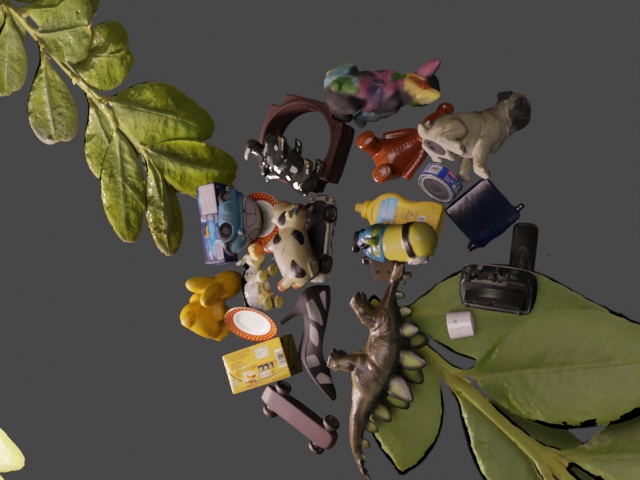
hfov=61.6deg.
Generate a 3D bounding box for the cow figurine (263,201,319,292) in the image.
[{"bbox_3d":[-0.058,0.002,1.184,0.127,0.085,0.195,-30,-110,32],"label":"cow figurine"}]

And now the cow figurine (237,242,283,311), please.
[{"bbox_3d":[-0.155,0.090,1.286,0.098,0.068,0.167,-11,-89,36],"label":"cow figurine"}]

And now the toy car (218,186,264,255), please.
[{"bbox_3d":[-0.184,-0.046,1.274,0.103,0.109,0.161,-2,-105,2],"label":"toy car"}]

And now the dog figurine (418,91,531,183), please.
[{"bbox_3d":[0.300,-0.230,1.038,0.172,0.121,0.190,36,-98,-21],"label":"dog figurine"}]

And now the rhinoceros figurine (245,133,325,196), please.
[{"bbox_3d":[-0.081,-0.170,1.175,0.190,0.073,0.112,37,-66,19],"label":"rhinoceros figurine"}]

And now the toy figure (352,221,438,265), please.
[{"bbox_3d":[0.150,0.003,1.093,0.180,0.082,0.089,9,-43,36],"label":"toy figure"}]

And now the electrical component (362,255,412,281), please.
[{"bbox_3d":[0.146,0.048,1.172,0.102,0.045,0.078,-7,-66,27],"label":"electrical component"}]

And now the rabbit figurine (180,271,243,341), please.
[{"bbox_3d":[-0.262,0.140,1.307,0.173,0.162,0.122,-48,-122,-3],"label":"rabbit figurine"}]

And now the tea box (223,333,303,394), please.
[{"bbox_3d":[-0.136,0.293,1.276,0.170,0.068,0.098,-21,-100,23],"label":"tea box"}]

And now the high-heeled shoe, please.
[{"bbox_3d":[0.013,0.229,1.228,0.145,0.086,0.248,-32,-86,-11],"label":"high-heeled shoe"}]

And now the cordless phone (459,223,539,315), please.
[{"bbox_3d":[0.358,0.050,1.067,0.147,0.088,0.184,7,-100,25],"label":"cordless phone"}]

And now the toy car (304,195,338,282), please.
[{"bbox_3d":[-0.003,-0.004,1.232,0.074,0.056,0.201,5,-90,31],"label":"toy car"}]

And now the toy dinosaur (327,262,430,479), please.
[{"bbox_3d":[0.119,0.274,1.145,0.199,0.105,0.470,20,-79,20],"label":"toy dinosaur"}]

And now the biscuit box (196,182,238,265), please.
[{"bbox_3d":[-0.258,-0.039,1.343,0.059,0.063,0.202,-11,-95,23],"label":"biscuit box"}]

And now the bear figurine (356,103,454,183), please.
[{"bbox_3d":[0.197,-0.202,1.110,0.196,0.132,0.120,-28,-105,27],"label":"bear figurine"}]

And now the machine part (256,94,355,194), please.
[{"bbox_3d":[-0.037,-0.221,1.237,0.201,0.087,0.201,21,-84,24],"label":"machine part"}]

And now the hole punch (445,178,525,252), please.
[{"bbox_3d":[0.323,-0.055,1.071,0.142,0.092,0.116,-41,-103,14],"label":"hole punch"}]

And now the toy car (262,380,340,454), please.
[{"bbox_3d":[-0.045,0.404,1.240,0.202,0.053,0.089,32,-68,18],"label":"toy car"}]

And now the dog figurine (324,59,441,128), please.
[{"bbox_3d":[0.142,-0.315,1.115,0.219,0.191,0.108,-6,-100,39],"label":"dog figurine"}]
